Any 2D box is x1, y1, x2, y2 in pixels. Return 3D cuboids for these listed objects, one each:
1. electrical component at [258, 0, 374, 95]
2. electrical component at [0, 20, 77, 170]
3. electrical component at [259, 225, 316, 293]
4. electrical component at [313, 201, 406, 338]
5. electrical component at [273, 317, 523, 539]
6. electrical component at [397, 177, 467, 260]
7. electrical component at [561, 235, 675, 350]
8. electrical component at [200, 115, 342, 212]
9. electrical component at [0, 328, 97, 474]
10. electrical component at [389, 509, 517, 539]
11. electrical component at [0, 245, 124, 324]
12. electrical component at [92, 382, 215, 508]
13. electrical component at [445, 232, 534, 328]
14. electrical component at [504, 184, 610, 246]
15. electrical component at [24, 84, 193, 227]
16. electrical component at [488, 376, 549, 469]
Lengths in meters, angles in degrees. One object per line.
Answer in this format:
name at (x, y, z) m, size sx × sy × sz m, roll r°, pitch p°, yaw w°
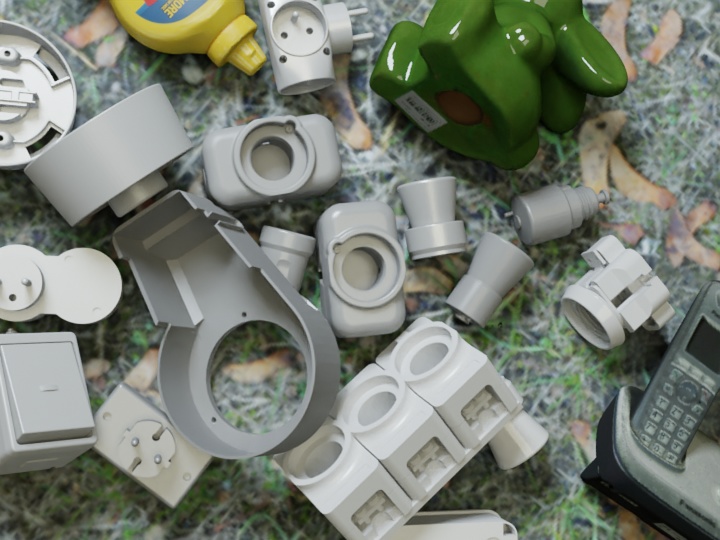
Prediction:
electrical component at (-0.030, -0.174, 0.788) m, size 0.079 × 0.044 × 0.077 m, roll -12°, pitch 88°, yaw -11°
electrical component at (-0.244, -0.117, 0.736) m, size 0.099 × 0.064 × 0.099 m, roll 1°, pitch 86°, yaw -10°
electrical component at (-0.056, -0.005, 0.775) m, size 0.040 × 0.040 × 0.046 m, roll 14°, pitch 90°, yaw -9°
electrical component at (0.000, 0.000, 0.774) m, size 0.054 × 0.059 × 0.095 m, roll -6°, pitch 87°, yaw -10°
electrical component at (0.023, 0.110, 0.748) m, size 0.150 × 0.089 × 0.061 m, roll -42°, pitch 122°, yaw -10°
electrical component at (0.054, -0.038, 0.794) m, size 0.045 × 0.045 × 0.055 m, roll -9°, pitch 88°, yaw -11°
electrical component at (0.189, 0.022, 0.808) m, size 0.057 × 0.058 × 0.078 m, roll -40°, pitch 93°, yaw -13°
electrical component at (-0.064, -0.077, 0.768) m, size 0.095 × 0.059 × 0.053 m, roll -11°, pitch 88°, yaw -11°
electrical component at (-0.219, 0.080, 0.710) m, size 0.062 × 0.061 × 0.096 m, roll 1°, pitch 65°, yaw -43°
electrical component at (0.052, 0.215, 0.771) m, size 0.113 × 0.057 × 0.078 m, roll 0°, pitch 86°, yaw -10°
electrical component at (-0.231, 0.009, 0.725) m, size 0.138 × 0.074 × 0.052 m, roll 2°, pitch 86°, yaw -10°
electrical component at (-0.145, 0.120, 0.732) m, size 0.083 × 0.076 × 0.047 m, roll 38°, pitch 81°, yaw -6°
electrical component at (0.094, 0.010, 0.801) m, size 0.044 × 0.044 × 0.065 m, roll 35°, pitch 86°, yaw -6°
electrical component at (0.151, -0.045, 0.814) m, size 0.078 × 0.040 × 0.040 m, roll -16°, pitch 89°, yaw -11°
electrical component at (-0.164, -0.071, 0.728) m, size 0.108 × 0.108 × 0.060 m, roll -35°, pitch 99°, yaw -10°
electrical component at (0.106, 0.112, 0.793) m, size 0.045 × 0.045 × 0.055 m, roll -37°, pitch 93°, yaw -10°
